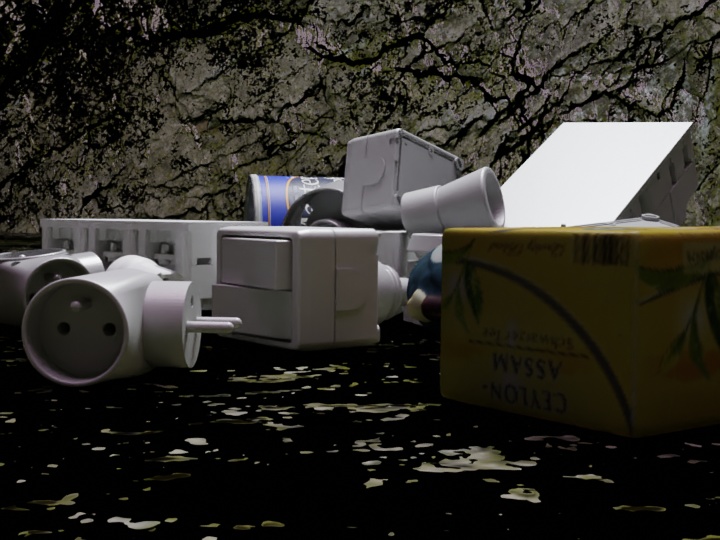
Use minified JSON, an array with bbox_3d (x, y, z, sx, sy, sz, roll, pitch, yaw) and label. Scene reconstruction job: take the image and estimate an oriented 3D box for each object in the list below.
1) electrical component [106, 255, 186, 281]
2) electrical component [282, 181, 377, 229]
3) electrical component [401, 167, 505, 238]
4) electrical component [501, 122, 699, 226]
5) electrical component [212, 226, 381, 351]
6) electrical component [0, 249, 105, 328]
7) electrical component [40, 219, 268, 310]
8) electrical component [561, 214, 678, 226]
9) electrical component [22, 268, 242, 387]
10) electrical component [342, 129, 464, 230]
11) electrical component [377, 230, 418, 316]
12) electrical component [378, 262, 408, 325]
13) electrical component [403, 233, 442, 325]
[{"bbox_3d":[-0.133,0.014,0.672,0.040,0.040,0.046,-2,10,-42],"label":"electrical component"},{"bbox_3d":[-0.014,-0.024,0.884,0.099,0.099,0.064,2,10,25],"label":"electrical component"},{"bbox_3d":[0.061,-0.041,0.729,0.065,0.044,0.044,-12,-2,24],"label":"electrical component"},{"bbox_3d":[0.159,-0.037,0.773,0.105,0.060,0.186,6,36,38],"label":"electrical component"},{"bbox_3d":[-0.042,0.008,0.580,0.061,0.061,0.096,-2,4,-39],"label":"electrical component"},{"bbox_3d":[-0.174,0.010,0.630,0.079,0.044,0.077,-11,10,-38],"label":"electrical component"},{"bbox_3d":[-0.155,-0.006,0.804,0.150,0.061,0.089,3,4,33],"label":"electrical component"},{"bbox_3d":[0.160,0.006,0.643,0.096,0.061,0.062,-7,20,-33],"label":"electrical component"},{"bbox_3d":[-0.091,0.023,0.457,0.079,0.043,0.077,1,3,4],"label":"electrical component"},{"bbox_3d":[0.035,-0.062,0.828,0.061,0.061,0.096,-7,-17,41],"label":"electrical component"},{"bbox_3d":[0.000,0.000,0.773,0.078,0.057,0.113,2,3,13],"label":"electrical component"},{"bbox_3d":[0.005,0.014,0.655,0.062,0.043,0.043,0,3,-40],"label":"electrical component"},{"bbox_3d":[0.059,0.005,0.693,0.058,0.057,0.078,0,3,-17],"label":"electrical component"}]
